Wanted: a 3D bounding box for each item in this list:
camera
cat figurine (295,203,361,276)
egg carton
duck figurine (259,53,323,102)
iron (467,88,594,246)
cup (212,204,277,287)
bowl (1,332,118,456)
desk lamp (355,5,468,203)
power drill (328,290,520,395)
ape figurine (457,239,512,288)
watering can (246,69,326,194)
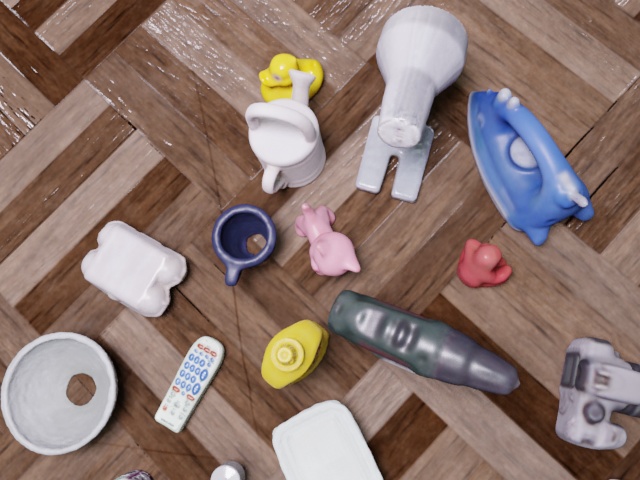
[{"bbox_3d":[0.397,0.211,0.755,0.136,0.101,0.143,12,81,7],"label":"camera"},{"bbox_3d":[0.007,0.003,0.816,0.067,0.118,0.128,-28,78,-1],"label":"cat figurine"},{"bbox_3d":[-0.277,0.044,0.856,0.150,0.069,0.107,27,83,9],"label":"egg carton"},{"bbox_3d":[-0.047,-0.257,0.886,0.104,0.086,0.077,-21,78,0],"label":"duck figurine"},{"bbox_3d":[0.288,-0.130,0.807,0.118,0.141,0.258,-28,78,-1],"label":"iron"},{"bbox_3d":[-0.106,0.015,0.835,0.091,0.095,0.118,14,81,7],"label":"cup"},{"bbox_3d":[-0.361,0.217,0.827,0.167,0.075,0.167,-1,79,4],"label":"bowl"},{"bbox_3d":[0.122,-0.180,0.793,0.118,0.213,0.203,14,81,7],"label":"desk lamp"},{"bbox_3d":[0.124,0.133,0.736,0.229,0.208,0.076,21,82,8],"label":"power drill"},{"bbox_3d":[0.232,0.030,0.807,0.076,0.092,0.078,-28,78,-1],"label":"ape figurine"},{"bbox_3d":[-0.050,-0.156,0.812,0.101,0.194,0.173,-5,79,4],"label":"watering can"}]
